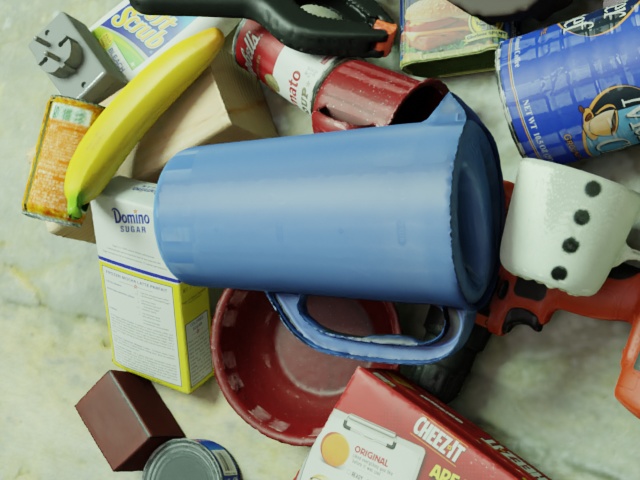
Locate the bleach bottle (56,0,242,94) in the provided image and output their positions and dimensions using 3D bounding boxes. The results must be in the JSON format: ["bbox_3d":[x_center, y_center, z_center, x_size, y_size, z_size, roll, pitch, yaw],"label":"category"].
[{"bbox_3d":[-0.138,-0.208,0.997,0.251,0.068,0.103,-39,66,15],"label":"bleach bottle"}]

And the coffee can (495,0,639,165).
[{"bbox_3d":[0.210,-0.115,0.765,0.140,0.102,0.103,-15,74,26],"label":"coffee can"}]

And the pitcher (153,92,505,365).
[{"bbox_3d":[0.005,-0.007,0.774,0.243,0.145,0.149,0,47,25],"label":"pitcher"}]

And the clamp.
[{"bbox_3d":[-0.031,-0.212,0.889,0.210,0.036,0.164,20,52,6],"label":"clamp"}]

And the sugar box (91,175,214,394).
[{"bbox_3d":[-0.142,0.038,0.916,0.093,0.048,0.176,16,120,29],"label":"sugar box"}]

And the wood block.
[{"bbox_3d":[-0.151,-0.082,0.964,0.206,0.090,0.090,-28,70,21],"label":"wood block"}]

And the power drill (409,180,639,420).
[{"bbox_3d":[0.168,0.064,0.781,0.188,0.057,0.184,22,92,30],"label":"power drill"}]

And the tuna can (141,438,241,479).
[{"bbox_3d":[-0.111,0.214,0.921,0.086,0.033,0.086,-5,79,28],"label":"tuna can"}]

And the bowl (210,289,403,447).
[{"bbox_3d":[-0.005,0.083,0.865,0.162,0.055,0.162,-1,86,19],"label":"bowl"}]

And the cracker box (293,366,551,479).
[{"bbox_3d":[0.051,0.223,0.765,0.164,0.072,0.214,34,100,28],"label":"cracker box"}]

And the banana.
[{"bbox_3d":[-0.151,-0.097,0.874,0.070,0.037,0.197,21,72,46],"label":"banana"}]

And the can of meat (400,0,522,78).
[{"bbox_3d":[0.113,-0.180,0.857,0.102,0.057,0.084,-4,81,28],"label":"can of meat"}]

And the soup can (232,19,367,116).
[{"bbox_3d":[-0.017,-0.153,0.916,0.102,0.068,0.068,39,100,28],"label":"soup can"}]

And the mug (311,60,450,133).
[{"bbox_3d":[0.040,-0.094,0.851,0.082,0.117,0.093,27,117,34],"label":"mug"}]

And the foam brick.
[{"bbox_3d":[-0.170,0.162,0.953,0.051,0.052,0.078,-46,62,14],"label":"foam brick"}]
